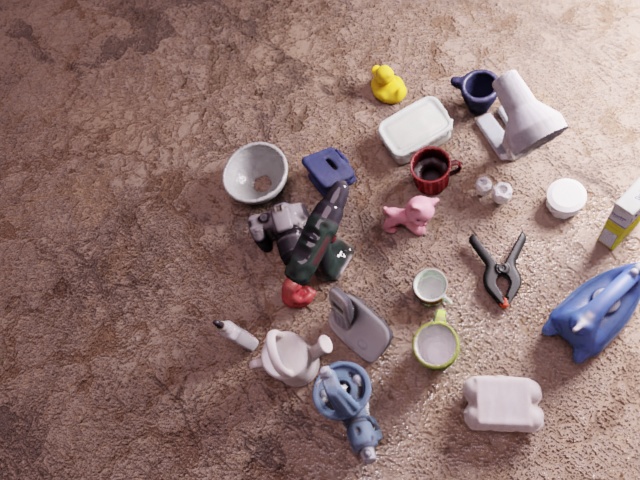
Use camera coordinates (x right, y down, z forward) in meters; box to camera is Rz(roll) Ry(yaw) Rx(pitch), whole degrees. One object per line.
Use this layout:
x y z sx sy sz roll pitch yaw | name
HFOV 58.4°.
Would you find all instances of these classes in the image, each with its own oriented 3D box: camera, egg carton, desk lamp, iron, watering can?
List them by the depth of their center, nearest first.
0.558 0.113 1.110 0.258 0.142 0.118 -44 66 -5 | iron
0.355 0.319 1.118 0.150 0.069 0.107 -3 69 12 | egg carton
-0.063 0.236 1.179 0.173 0.194 0.100 -36 65 -2 | watering can
0.429 -0.256 1.244 0.118 0.214 0.203 -28 66 2 | desk lamp
-0.088 -0.009 1.331 0.143 0.101 0.136 -19 66 6 | camera

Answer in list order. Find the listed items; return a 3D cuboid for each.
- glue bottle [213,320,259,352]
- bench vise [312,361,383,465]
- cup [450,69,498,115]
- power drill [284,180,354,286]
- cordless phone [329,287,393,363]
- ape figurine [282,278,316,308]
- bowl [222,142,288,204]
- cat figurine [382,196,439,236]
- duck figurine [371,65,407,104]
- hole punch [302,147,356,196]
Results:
-0.191 0.198 1.236 0.078 0.173 0.037 27 78 21 | glue bottle
0.062 0.316 1.105 0.121 0.220 0.207 -42 66 -5 | bench vise
0.365 -0.345 1.358 0.117 0.095 0.092 21 75 20 | cup
0.011 0.004 1.243 0.075 0.209 0.230 26 77 21 | power drill
0.075 0.169 1.178 0.147 0.185 0.094 37 81 23 | cordless phone
-0.057 0.112 1.282 0.076 0.092 0.077 -29 66 1 | ape figurine
-0.151 -0.154 1.416 0.167 0.075 0.167 -4 68 12 | bowl
0.200 -0.061 1.275 0.127 0.118 0.067 2 70 14 | cat figurine
0.168 -0.397 1.429 0.077 0.086 0.104 -44 66 -5 | duck figurine
0.022 -0.170 1.373 0.101 0.091 0.108 -38 66 -3 | hole punch
